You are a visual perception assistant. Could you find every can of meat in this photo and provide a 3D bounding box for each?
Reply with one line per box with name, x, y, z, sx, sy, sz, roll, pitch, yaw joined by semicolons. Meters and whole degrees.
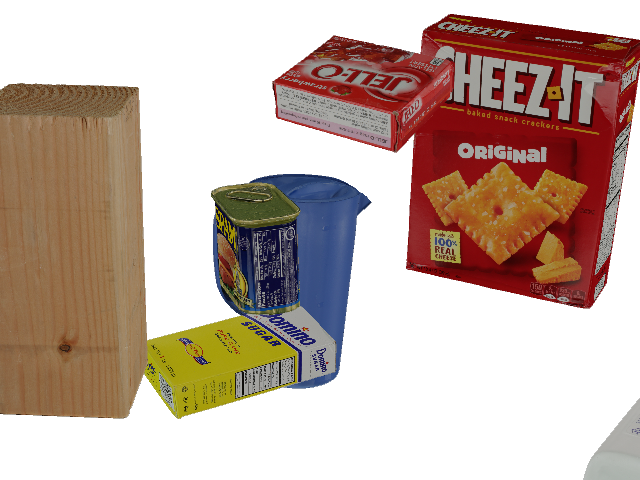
can of meat;-0.053;0.006;0.885;0.057;0.084;0.102;-8;21;-17

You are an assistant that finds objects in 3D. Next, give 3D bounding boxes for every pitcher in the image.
pitcher;-0.035;0.048;1.267;0.149;0.243;0.144;11;18;23

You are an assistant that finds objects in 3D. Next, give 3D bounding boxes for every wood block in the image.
wood block;-0.169;0.006;0.714;0.091;0.206;0.090;2;20;0

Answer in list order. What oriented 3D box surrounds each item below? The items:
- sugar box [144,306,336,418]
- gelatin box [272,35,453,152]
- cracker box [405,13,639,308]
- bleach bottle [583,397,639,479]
sugar box;-0.082;0.117;1.074;0.176;0.048;0.093;-16;32;-24
gelatin box;0.027;-0.094;0.661;0.089;0.030;0.073;18;42;27
cracker box;0.160;-0.064;0.872;0.164;0.214;0.072;13;28;23
bleach bottle;0.248;0.104;0.628;0.103;0.068;0.250;19;30;32
